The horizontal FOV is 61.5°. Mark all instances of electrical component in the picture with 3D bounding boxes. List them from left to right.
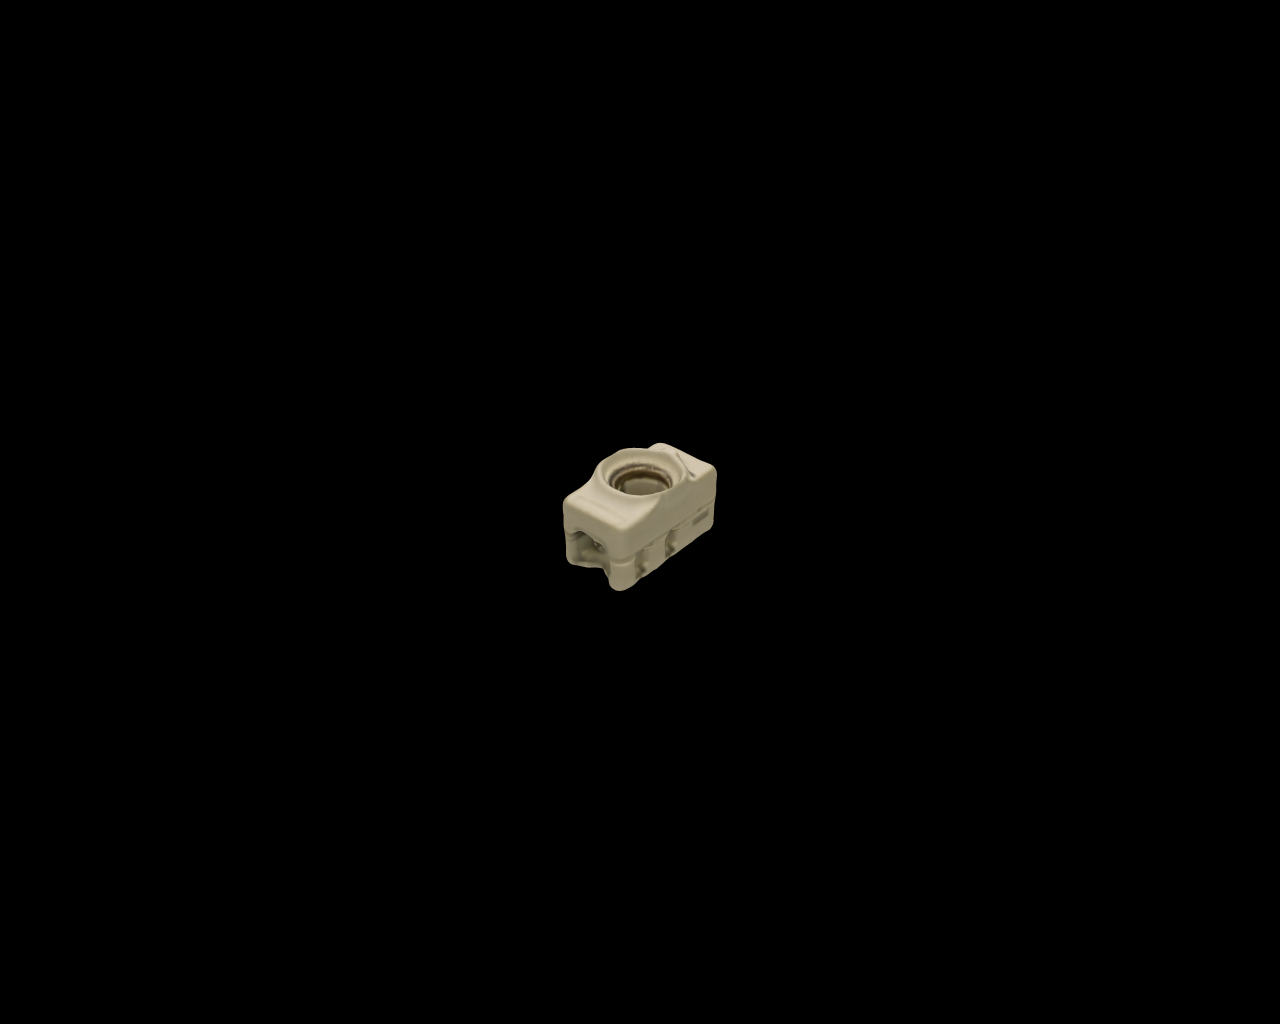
[{"bbox_3d":[0.001,-0.003,0.650,0.050,0.055,0.090,27,44,33],"label":"electrical component"}]
